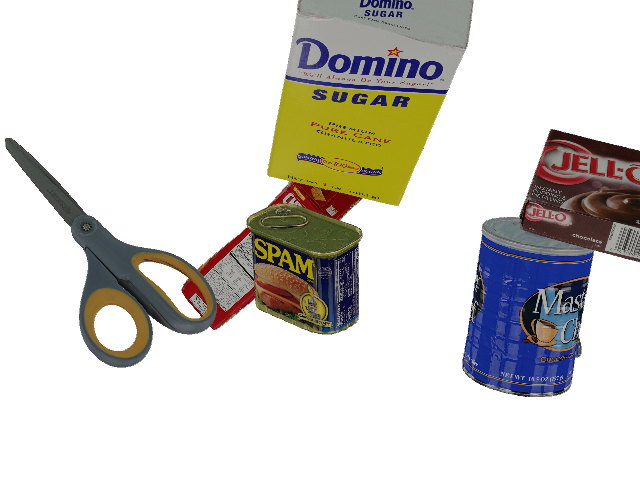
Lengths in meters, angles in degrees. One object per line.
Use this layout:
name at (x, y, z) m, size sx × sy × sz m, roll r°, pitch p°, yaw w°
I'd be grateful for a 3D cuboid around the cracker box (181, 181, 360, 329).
cracker box at (-0.048, -0.006, 1.256) m, size 0.214 × 0.072 × 0.164 m, roll -42°, pitch 0°, yaw 29°

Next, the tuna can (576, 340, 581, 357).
tuna can at (0.252, 0.096, 1.180) m, size 0.033 × 0.086 × 0.086 m, roll -24°, pitch 2°, yaw -5°

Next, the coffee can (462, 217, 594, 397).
coffee can at (0.190, 0.059, 0.982) m, size 0.103 × 0.140 × 0.103 m, roll 5°, pitch 16°, yaw -2°

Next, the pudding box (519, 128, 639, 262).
pudding box at (0.216, -0.034, 0.808) m, size 0.113 × 0.039 × 0.090 m, roll 17°, pitch 47°, yaw 12°

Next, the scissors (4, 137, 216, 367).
scissors at (-0.162, 0.011, 0.707) m, size 0.202 × 0.096 × 0.016 m, roll 32°, pitch -31°, yaw 12°

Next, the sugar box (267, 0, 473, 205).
sugar box at (0.023, -0.087, 0.634) m, size 0.093 × 0.048 × 0.176 m, roll 12°, pitch -25°, yaw -2°

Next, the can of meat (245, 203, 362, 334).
can of meat at (-0.013, 0.025, 0.917) m, size 0.102 × 0.084 × 0.057 m, roll 21°, pitch 35°, yaw 36°
